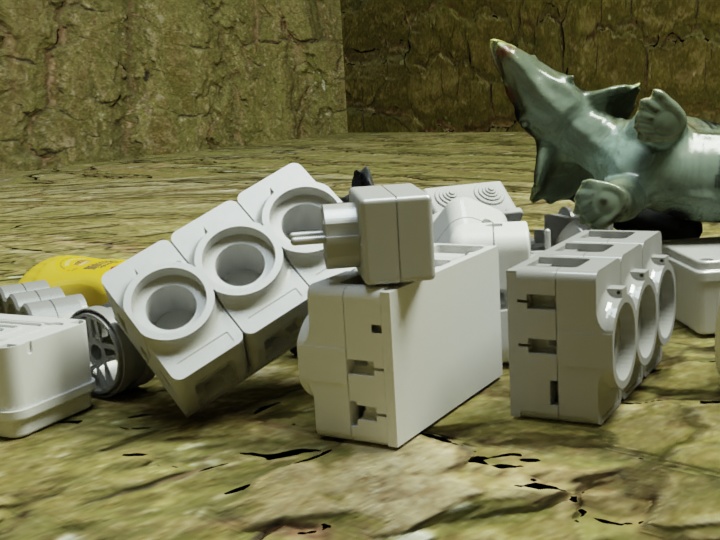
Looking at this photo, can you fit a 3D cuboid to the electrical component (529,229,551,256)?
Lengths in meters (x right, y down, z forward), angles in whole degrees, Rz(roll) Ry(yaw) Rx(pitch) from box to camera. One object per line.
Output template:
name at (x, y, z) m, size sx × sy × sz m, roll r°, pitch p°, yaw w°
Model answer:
electrical component at (0.140, 0.006, 0.843) m, size 0.083 × 0.075 × 0.047 m, roll -8°, pitch 12°, yaw -24°

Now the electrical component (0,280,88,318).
electrical component at (-0.235, 0.039, 0.847) m, size 0.074 × 0.052 × 0.138 m, roll -9°, pitch 12°, yaw -29°

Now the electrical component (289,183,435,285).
electrical component at (-0.001, -0.020, 0.607) m, size 0.077 × 0.047 × 0.065 m, roll -4°, pitch 11°, yaw -5°

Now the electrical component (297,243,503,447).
electrical component at (0.029, 0.039, 0.661) m, size 0.062 × 0.089 × 0.150 m, roll 3°, pitch 12°, yaw 30°

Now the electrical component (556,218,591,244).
electrical component at (0.210, 0.002, 0.899) m, size 0.079 × 0.044 × 0.077 m, roll 37°, pitch 12°, yaw -50°

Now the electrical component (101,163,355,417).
electrical component at (-0.074, 0.008, 0.682) m, size 0.150 × 0.061 × 0.089 m, roll -33°, pitch 65°, yaw -19°

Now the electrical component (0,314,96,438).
electrical component at (-0.237, 0.065, 0.693) m, size 0.113 × 0.057 × 0.078 m, roll 2°, pitch 12°, yaw 27°

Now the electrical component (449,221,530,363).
electrical component at (0.089, 0.016, 0.754) m, size 0.059 × 0.095 × 0.053 m, roll -2°, pitch 11°, yaw 7°

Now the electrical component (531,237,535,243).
electrical component at (0.135, -0.005, 0.982) m, size 0.055 × 0.047 × 0.055 m, roll -3°, pitch 10°, yaw 1°

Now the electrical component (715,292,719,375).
electrical component at (0.264, 0.019, 0.667) m, size 0.060 × 0.108 × 0.108 m, roll 9°, pitch 15°, yaw 29°

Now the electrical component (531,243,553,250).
electrical component at (0.143, 0.004, 0.929) m, size 0.055 × 0.047 × 0.055 m, roll -3°, pitch 11°, yaw 1°

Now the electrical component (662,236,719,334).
electrical component at (0.295, 0.009, 0.832) m, size 0.109 × 0.056 × 0.108 m, roll -4°, pitch 10°, yaw -3°

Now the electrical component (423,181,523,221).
electrical component at (0.096, -0.036, 1.022) m, size 0.100 × 0.099 × 0.048 m, roll -7°, pitch 49°, yaw -20°

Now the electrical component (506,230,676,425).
electrical component at (0.149, 0.030, 0.673) m, size 0.062 × 0.089 × 0.150 m, roll 3°, pitch 12°, yaw 29°

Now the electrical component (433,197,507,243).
electrical component at (0.073, -0.007, 0.831) m, size 0.054 × 0.095 × 0.059 m, roll 20°, pitch 39°, yaw -21°
